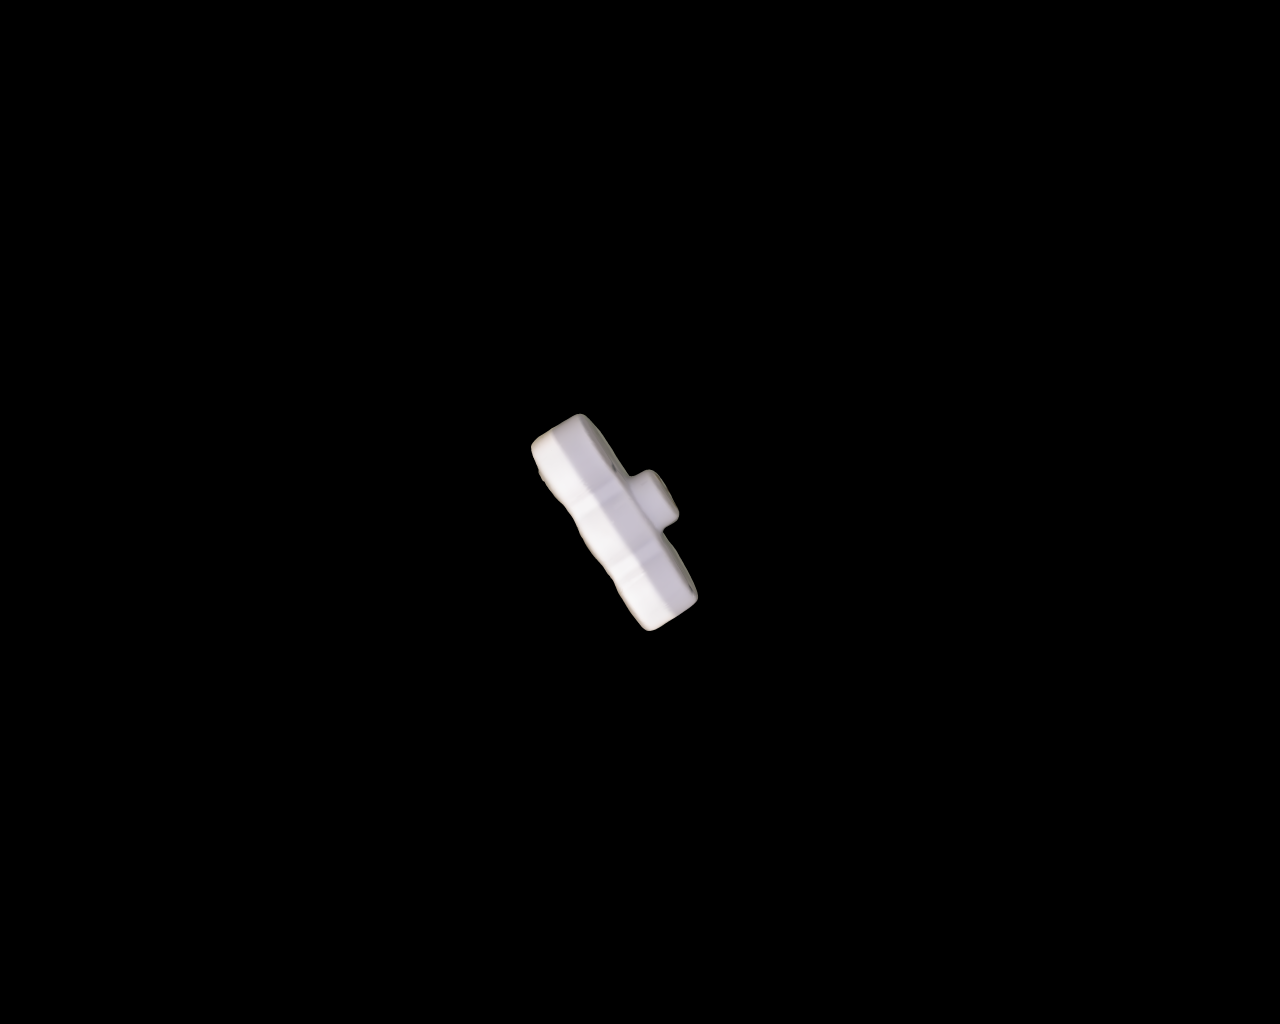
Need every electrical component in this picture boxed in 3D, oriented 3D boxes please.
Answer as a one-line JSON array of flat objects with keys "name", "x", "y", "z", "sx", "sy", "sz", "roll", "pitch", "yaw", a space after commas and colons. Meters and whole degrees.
[{"name": "electrical component", "x": 0.001, "y": -0.003, "z": 0.650, "sx": 0.074, "sy": 0.138, "sz": 0.052, "roll": -31, "pitch": 8, "yaw": 5}]
